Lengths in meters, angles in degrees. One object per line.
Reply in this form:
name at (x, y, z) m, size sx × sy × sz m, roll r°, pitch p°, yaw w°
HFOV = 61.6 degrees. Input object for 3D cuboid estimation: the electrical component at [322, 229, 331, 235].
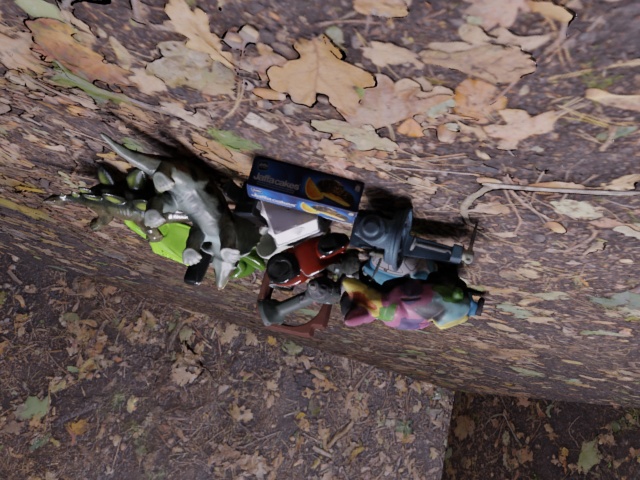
electrical component at (-0.003, -0.003, 1.216) m, size 0.078 × 0.045 × 0.102 m, roll 14°, pitch 162°, yaw -3°

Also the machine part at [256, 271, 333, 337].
machine part at (-0.066, 0.164, 1.511) m, size 0.201 × 0.201 × 0.087 m, roll 10°, pitch 165°, yaw 12°

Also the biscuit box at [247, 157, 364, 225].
biscuit box at (-0.027, -0.088, 0.956) m, size 0.203 × 0.063 × 0.059 m, roll 14°, pitch 161°, yaw 0°

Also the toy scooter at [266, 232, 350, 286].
toy scooter at (-0.012, 0.035, 1.071) m, size 0.184 × 0.075 × 0.135 m, roll -27°, pitch 171°, yaw 20°

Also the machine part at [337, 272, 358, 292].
machine part at (0.116, 0.106, 1.402) m, size 0.079 × 0.079 × 0.243 m, roll 22°, pitch 159°, yaw -23°

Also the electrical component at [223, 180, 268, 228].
electrical component at (-0.133, -0.079, 1.050) m, size 0.048 × 0.075 × 0.119 m, roll 5°, pitch 157°, yaw 30°

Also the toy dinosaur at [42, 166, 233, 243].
toy dinosaur at (-0.389, -0.076, 1.209) m, size 0.472 × 0.105 × 0.198 m, roll 5°, pitch 158°, yaw -3°

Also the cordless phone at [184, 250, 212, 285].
cordless phone at (-0.241, 0.023, 1.255) m, size 0.147 × 0.184 × 0.088 m, roll 7°, pitch 156°, yaw 22°

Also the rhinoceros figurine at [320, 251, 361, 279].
rhinoceros figurine at (0.016, 0.059, 1.345) m, size 0.190 × 0.073 × 0.112 m, roll -4°, pitch 153°, yaw 46°

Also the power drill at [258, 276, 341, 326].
power drill at (-0.053, 0.147, 1.363) m, size 0.207 × 0.086 × 0.232 m, roll -29°, pitch 165°, yaw 16°

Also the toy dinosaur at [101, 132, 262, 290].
toy dinosaur at (-0.242, -0.074, 1.037) m, size 0.131 × 0.192 × 0.404 m, roll -23°, pitch 118°, yaw 13°

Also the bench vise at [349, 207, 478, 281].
bench vise at (0.167, 0.008, 1.012) m, size 0.241 × 0.129 × 0.223 m, roll 13°, pitch 165°, yaw 17°

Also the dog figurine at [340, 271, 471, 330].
dog figurine at (0.145, 0.114, 1.003) m, size 0.219 × 0.108 × 0.192 m, roll 5°, pitch 167°, yaw -33°

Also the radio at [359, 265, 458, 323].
radio at (0.201, 0.122, 1.230) m, size 0.230 × 0.131 × 0.073 m, roll 1°, pitch 122°, yaw 6°

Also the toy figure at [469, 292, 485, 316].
toy figure at (0.329, 0.164, 1.390) m, size 0.180 × 0.089 × 0.082 m, roll 11°, pitch 155°, yaw 17°

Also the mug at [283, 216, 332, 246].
mug at (-0.036, -0.031, 1.077) m, size 0.107 × 0.109 × 0.080 m, roll -17°, pitch 109°, yaw 38°

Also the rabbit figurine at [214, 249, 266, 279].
rabbit figurine at (-0.214, 0.043, 1.393) m, size 0.159 × 0.121 × 0.170 m, roll 5°, pitch 164°, yaw 7°

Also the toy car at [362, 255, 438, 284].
toy car at (0.171, 0.047, 1.170) m, size 0.162 × 0.109 × 0.102 m, roll 17°, pitch 142°, yaw 28°
